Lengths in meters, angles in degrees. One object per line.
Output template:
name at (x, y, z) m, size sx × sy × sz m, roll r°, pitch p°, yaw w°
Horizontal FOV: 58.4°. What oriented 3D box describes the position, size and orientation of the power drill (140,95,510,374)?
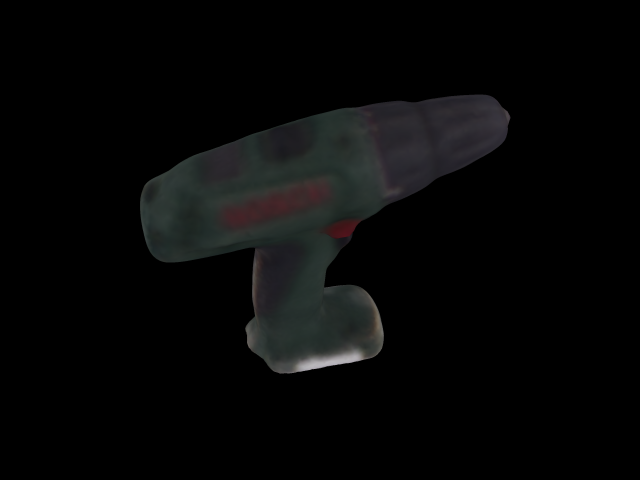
power drill at (0.004, 0.001, 0.400) m, size 0.230 × 0.208 × 0.075 m, roll -9°, pitch 46°, yaw -8°
